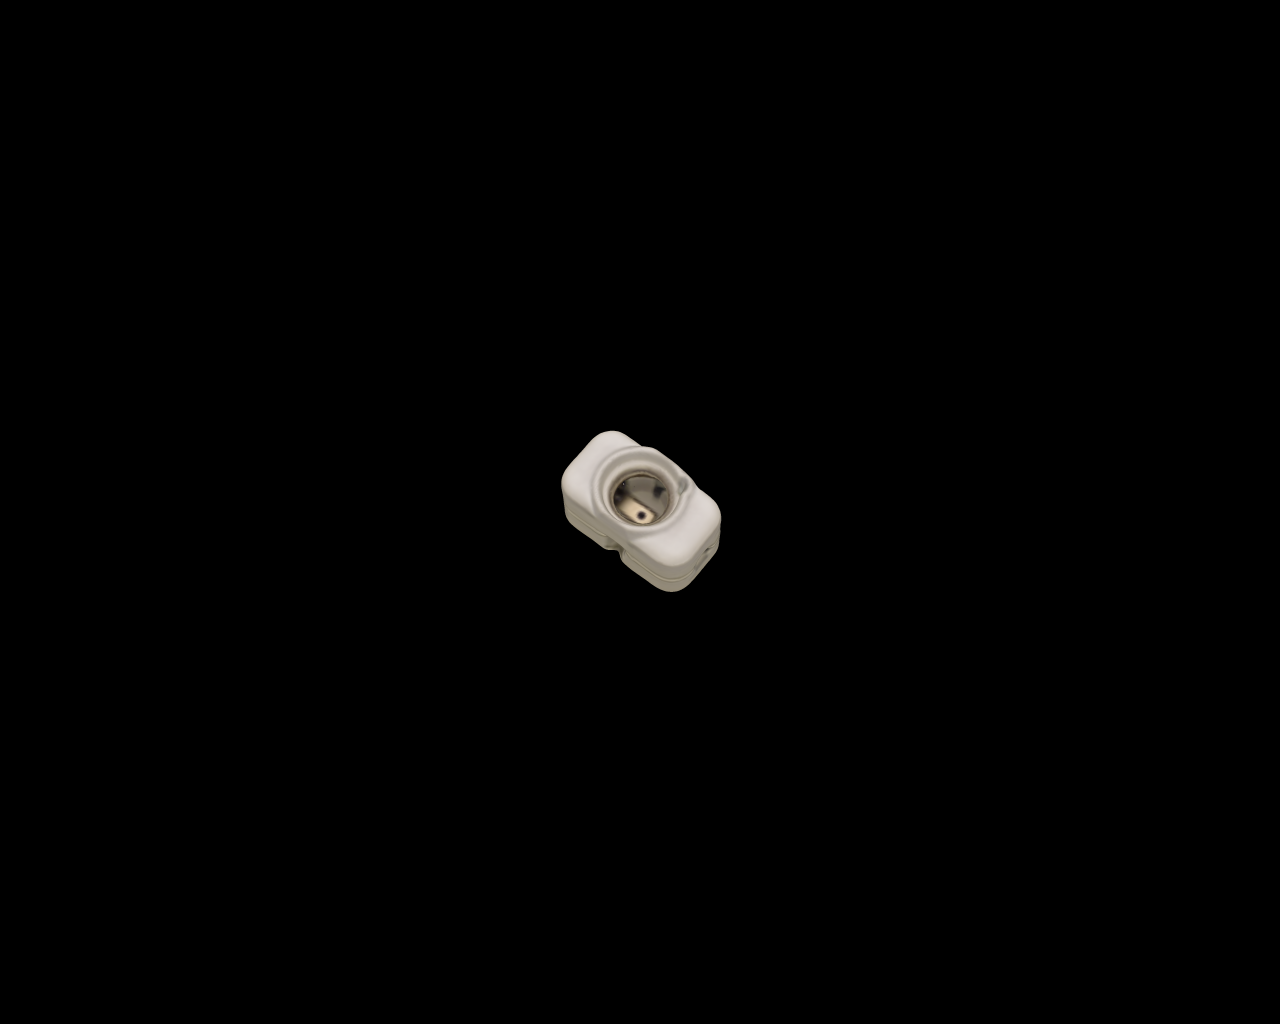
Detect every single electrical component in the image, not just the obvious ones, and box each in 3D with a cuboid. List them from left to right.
[{"bbox_3d":[0.001,-0.003,0.650,0.095,0.054,0.059,37,-19,15],"label":"electrical component"}]
